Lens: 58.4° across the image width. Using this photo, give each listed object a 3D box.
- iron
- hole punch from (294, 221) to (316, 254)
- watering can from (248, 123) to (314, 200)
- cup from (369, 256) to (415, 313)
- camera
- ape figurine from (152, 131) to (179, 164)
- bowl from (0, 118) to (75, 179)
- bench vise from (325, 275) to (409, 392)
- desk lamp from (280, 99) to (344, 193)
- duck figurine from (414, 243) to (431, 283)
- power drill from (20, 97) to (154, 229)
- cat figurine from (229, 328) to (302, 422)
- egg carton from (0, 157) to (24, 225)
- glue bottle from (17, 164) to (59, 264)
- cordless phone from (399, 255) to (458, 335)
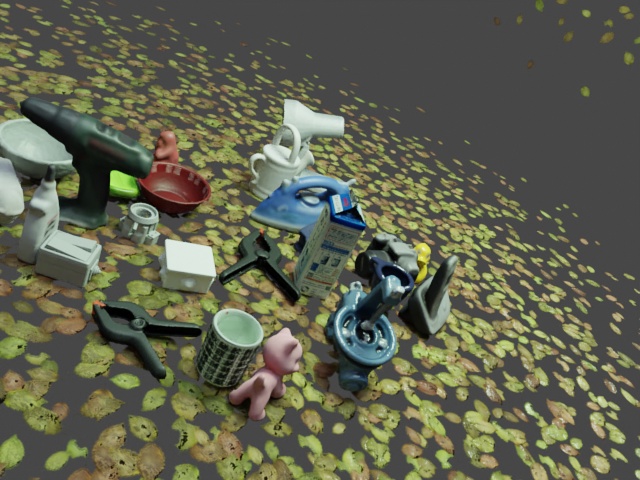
[{"bbox_3d":[-0.032,-0.099,1.372,0.259,0.141,0.118,3,37,-36],"label":"iron"},{"bbox_3d":[0.012,0.005,1.293,0.101,0.091,0.108,-7,43,-45],"label":"hole punch"},{"bbox_3d":[-0.095,-0.199,1.428,0.100,0.194,0.173,37,31,19],"label":"watering can"},{"bbox_3d":[0.134,0.101,1.233,0.092,0.095,0.117,-9,45,-46],"label":"cup"},{"bbox_3d":[0.147,0.042,1.332,0.137,0.101,0.142,5,36,-34],"label":"camera"},{"bbox_3d":[-0.363,-0.214,1.341,0.076,0.092,0.078,26,29,-1],"label":"ape figurine"},{"bbox_3d":[-0.552,-0.169,1.134,0.168,0.074,0.167,20,30,-12],"label":"bowl"},{"bbox_3d":[0.073,0.127,1.013,0.122,0.219,0.207,7,34,-30],"label":"bench vise"},{"bbox_3d":[-0.035,-0.257,1.550,0.204,0.213,0.118,18,30,-15],"label":"desk lamp"},{"bbox_3d":[0.242,0.045,1.418,0.077,0.086,0.104,23,29,-7],"label":"duck figurine"},{"bbox_3d":[-0.429,-0.130,1.034,0.230,0.208,0.075,14,31,-20],"label":"power drill"},{"bbox_3d":[-0.072,0.197,0.889,0.067,0.117,0.128,32,30,10],"label":"cat figurine"},{"bbox_3d":[-0.577,-0.089,0.991,0.107,0.069,0.150,-3,41,-41],"label":"egg carton"},{"bbox_3d":[-0.446,-0.048,0.924,0.037,0.173,0.078,20,30,-10],"label":"glue bottle"},{"bbox_3d":[0.263,0.104,1.240,0.094,0.185,0.148,34,30,14],"label":"cordless phone"}]
